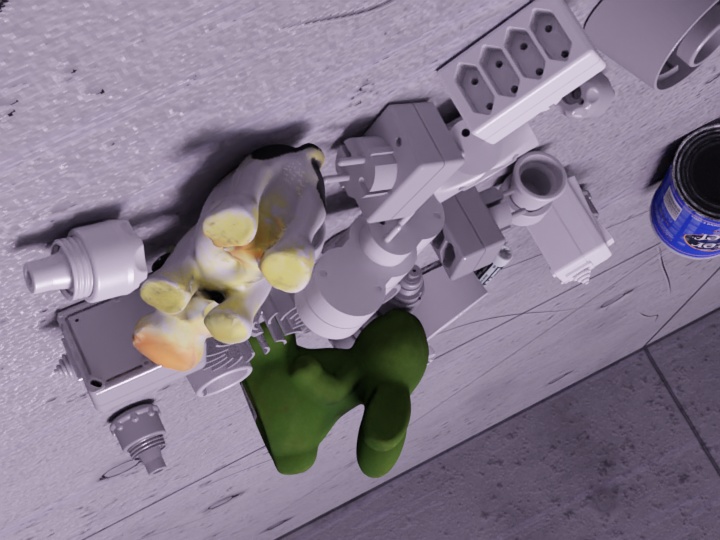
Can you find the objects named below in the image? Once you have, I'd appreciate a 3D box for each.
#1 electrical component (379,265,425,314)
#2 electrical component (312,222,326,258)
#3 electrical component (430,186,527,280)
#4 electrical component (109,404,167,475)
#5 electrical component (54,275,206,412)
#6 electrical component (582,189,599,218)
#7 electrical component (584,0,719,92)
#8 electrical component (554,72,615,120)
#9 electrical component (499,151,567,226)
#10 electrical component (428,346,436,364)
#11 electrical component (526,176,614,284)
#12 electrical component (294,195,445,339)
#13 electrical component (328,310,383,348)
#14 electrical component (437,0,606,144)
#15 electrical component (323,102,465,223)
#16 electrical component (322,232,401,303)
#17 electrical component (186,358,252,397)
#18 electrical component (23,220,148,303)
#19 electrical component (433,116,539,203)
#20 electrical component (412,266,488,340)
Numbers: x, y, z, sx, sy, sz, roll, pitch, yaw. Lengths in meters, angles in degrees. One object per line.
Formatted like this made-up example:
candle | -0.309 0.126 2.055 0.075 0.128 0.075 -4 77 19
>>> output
electrical component | 0.040 0.016 0.979 0.040 0.040 0.078 -22 163 -21
electrical component | -0.053 -0.019 0.708 0.066 0.048 0.055 -17 169 -34
electrical component | 0.093 -0.041 0.842 0.077 0.065 0.047 -23 164 -16
electrical component | -0.198 0.157 0.987 0.048 0.062 0.048 -26 165 -8
electrical component | -0.157 0.051 0.721 0.096 0.061 0.061 -23 164 -16
electrical component | 0.213 -0.044 1.042 0.048 0.062 0.048 -26 164 -8
electrical component | 0.201 -0.164 0.684 0.099 0.064 0.099 -37 161 -15
electrical component | 0.162 -0.124 0.756 0.035 0.035 0.061 -39 163 34
electrical component | 0.140 -0.065 0.883 0.045 0.045 0.055 -23 164 -18
electrical component | 0.044 0.077 1.138 0.081 0.063 0.042 -21 164 -26
electrical component | 0.189 -0.033 0.970 0.061 0.096 0.062 -32 164 12
electrical component | 0.015 -0.018 0.739 0.138 0.052 0.073 -50 -179 -39
electrical component | 0.002 0.058 1.044 0.043 0.043 0.062 -10 156 -47
electrical component | 0.103 -0.117 0.652 0.083 0.047 0.076 -34 164 19
electrical component | 0.011 -0.065 0.665 0.077 0.047 0.066 -12 157 -40
electrical component | 0.000 0.000 0.834 0.045 0.055 0.045 -26 164 -8
electrical component | -0.119 0.071 0.874 0.055 0.047 0.055 -26 164 -8
electrical component | -0.153 -0.002 0.594 0.062 0.043 0.043 -16 161 -33
electrical component | 0.075 -0.080 0.704 0.077 0.044 0.079 -30 -177 8
electrical component | 0.078 0.037 1.066 0.099 0.064 0.099 -25 164 -8
